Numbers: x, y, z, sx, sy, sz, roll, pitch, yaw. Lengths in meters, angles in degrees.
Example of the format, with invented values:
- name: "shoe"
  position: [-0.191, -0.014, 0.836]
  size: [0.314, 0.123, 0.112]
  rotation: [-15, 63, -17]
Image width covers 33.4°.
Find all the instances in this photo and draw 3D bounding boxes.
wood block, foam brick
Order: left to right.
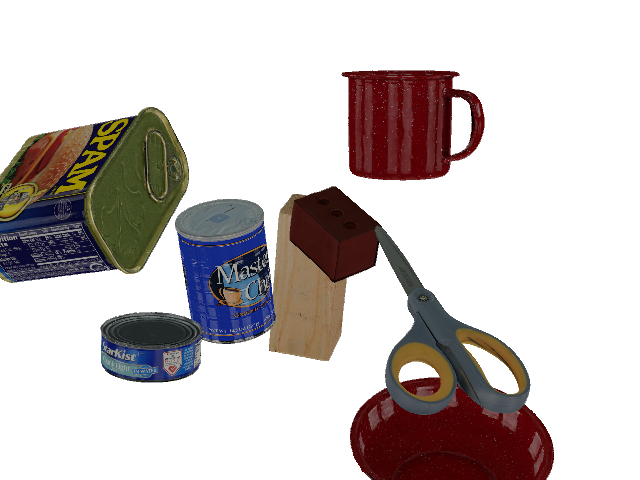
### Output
- name: "wood block"
  position: [-0.013, 0.050, 1.485]
  size: [0.090, 0.206, 0.090]
  rotation: [9, 22, 9]
- name: "foam brick"
  position: [0.014, -0.007, 1.027]
  size: [0.052, 0.051, 0.078]
  rotation: [-21, 45, -30]

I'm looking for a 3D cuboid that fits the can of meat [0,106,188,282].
- name: "can of meat"
  position: [-0.133, -0.024, 0.597]
  size: [0.084, 0.057, 0.102]
  rotation: [-7, 37, 24]

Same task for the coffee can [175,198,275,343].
- name: "coffee can"
  position: [-0.110, 0.035, 1.253]
  size: [0.103, 0.140, 0.103]
  rotation: [-5, 26, 2]

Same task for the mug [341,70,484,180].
- name: "mug"
  position: [0.074, -0.092, 0.844]
  size: [0.117, 0.081, 0.093]
  rotation: [5, 12, 27]

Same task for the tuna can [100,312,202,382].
- name: "tuna can"
  position: [-0.144, 0.090, 0.907]
  size: [0.086, 0.034, 0.086]
  rotation: [4, 15, -1]

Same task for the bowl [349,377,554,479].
- name: "bowl"
  position: [0.104, 0.180, 0.862]
  size: [0.162, 0.055, 0.162]
  rotation: [1, 31, -1]

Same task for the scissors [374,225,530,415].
- name: "scissors"
  position: [0.056, 0.052, 0.705]
  size: [0.096, 0.016, 0.202]
  rotation: [-16, 38, -27]
